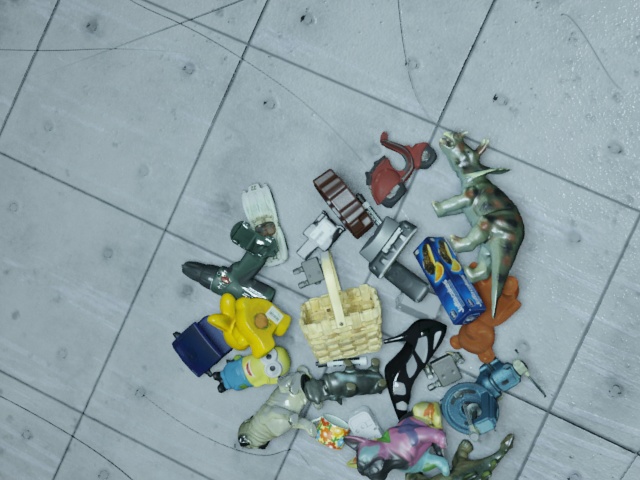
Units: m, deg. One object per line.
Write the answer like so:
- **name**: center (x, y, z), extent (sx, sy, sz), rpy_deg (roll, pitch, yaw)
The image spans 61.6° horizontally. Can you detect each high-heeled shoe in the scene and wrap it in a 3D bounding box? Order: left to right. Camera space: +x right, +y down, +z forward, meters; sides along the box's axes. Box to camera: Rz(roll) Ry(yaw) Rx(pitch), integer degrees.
- **high-heeled shoe**: center (0.222, 0.292, 1.213), extent (0.145, 0.086, 0.248), rpy_deg (-11, 113, -2)

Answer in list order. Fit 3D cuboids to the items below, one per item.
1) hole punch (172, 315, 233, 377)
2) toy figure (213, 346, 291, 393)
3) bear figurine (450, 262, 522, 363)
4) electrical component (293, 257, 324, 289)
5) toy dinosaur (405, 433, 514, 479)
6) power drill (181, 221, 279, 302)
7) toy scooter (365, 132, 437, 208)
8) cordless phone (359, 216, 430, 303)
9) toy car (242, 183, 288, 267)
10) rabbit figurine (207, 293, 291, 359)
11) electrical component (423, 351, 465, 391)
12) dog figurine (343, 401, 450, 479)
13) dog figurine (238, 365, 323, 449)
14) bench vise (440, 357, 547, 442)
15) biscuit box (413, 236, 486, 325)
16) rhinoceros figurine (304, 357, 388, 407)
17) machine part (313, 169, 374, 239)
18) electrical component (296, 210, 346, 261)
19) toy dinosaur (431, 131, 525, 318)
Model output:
- **hole punch**: center (-0.284, 0.254, 1.269), extent (0.116, 0.092, 0.142), rpy_deg (-41, 89, 7)
- **toy figure**: center (-0.157, 0.300, 1.259), extent (0.180, 0.089, 0.082), rpy_deg (-23, 100, 13)
- **bear figurine**: center (0.360, 0.165, 1.193), extent (0.120, 0.131, 0.195), rpy_deg (28, 87, 36)
- **electrical component**: center (-0.015, 0.075, 1.278), extent (0.094, 0.021, 0.063), rpy_deg (-23, 87, 3)
- **toy dinosaur**: center (0.234, 0.565, 1.157), extent (0.471, 0.198, 0.105), rpy_deg (-37, 83, 2)
- **power drill**: center (-0.197, 0.058, 1.228), extent (0.232, 0.086, 0.207), rpy_deg (28, 124, -2)
- **toy scooter**: center (0.167, -0.172, 1.241), extent (0.135, 0.075, 0.184), rpy_deg (42, 90, 5)
- **cordless phone**: center (0.190, 0.042, 1.182), extent (0.146, 0.088, 0.184), rpy_deg (-53, 44, 4)
- **toy car**: center (-0.130, -0.036, 1.274), extent (0.074, 0.056, 0.201), rpy_deg (-17, 88, 5)
- **rabbit figurine**: center (-0.176, 0.203, 1.223), extent (0.162, 0.173, 0.122), rpy_deg (35, 53, -10)
- **electrical component**: center (0.284, 0.296, 1.233), extent (0.102, 0.045, 0.078), rpy_deg (-21, 85, 5)
- **dog figurine**: center (0.162, 0.434, 1.160), extent (0.219, 0.192, 0.108), rpy_deg (-4, 114, 5)
- **dog figurine**: center (-0.106, 0.390, 1.254), extent (0.191, 0.172, 0.121), rpy_deg (-20, 123, 29)
- **bench vise**: center (0.351, 0.346, 1.140), extent (0.224, 0.240, 0.129), rpy_deg (-28, 90, 20)
- **biscuit box**: center (0.282, 0.087, 1.177), extent (0.062, 0.059, 0.203), rpy_deg (-54, 47, 38)
- **rhinoceros figurine**: center (0.059, 0.324, 1.216), extent (0.190, 0.112, 0.073), rpy_deg (-4, 56, -20)
- **machine part**: center (0.054, -0.081, 1.203), extent (0.056, 0.179, 0.179), rpy_deg (-37, 86, 1)
- **electrical component**: center (-0.003, -0.004, 1.265), extent (0.075, 0.048, 0.119), rpy_deg (38, 93, 5)
- **toy dinosaur**: center (0.359, -0.045, 1.145), extent (0.192, 0.131, 0.405), rpy_deg (-28, 63, 13)
